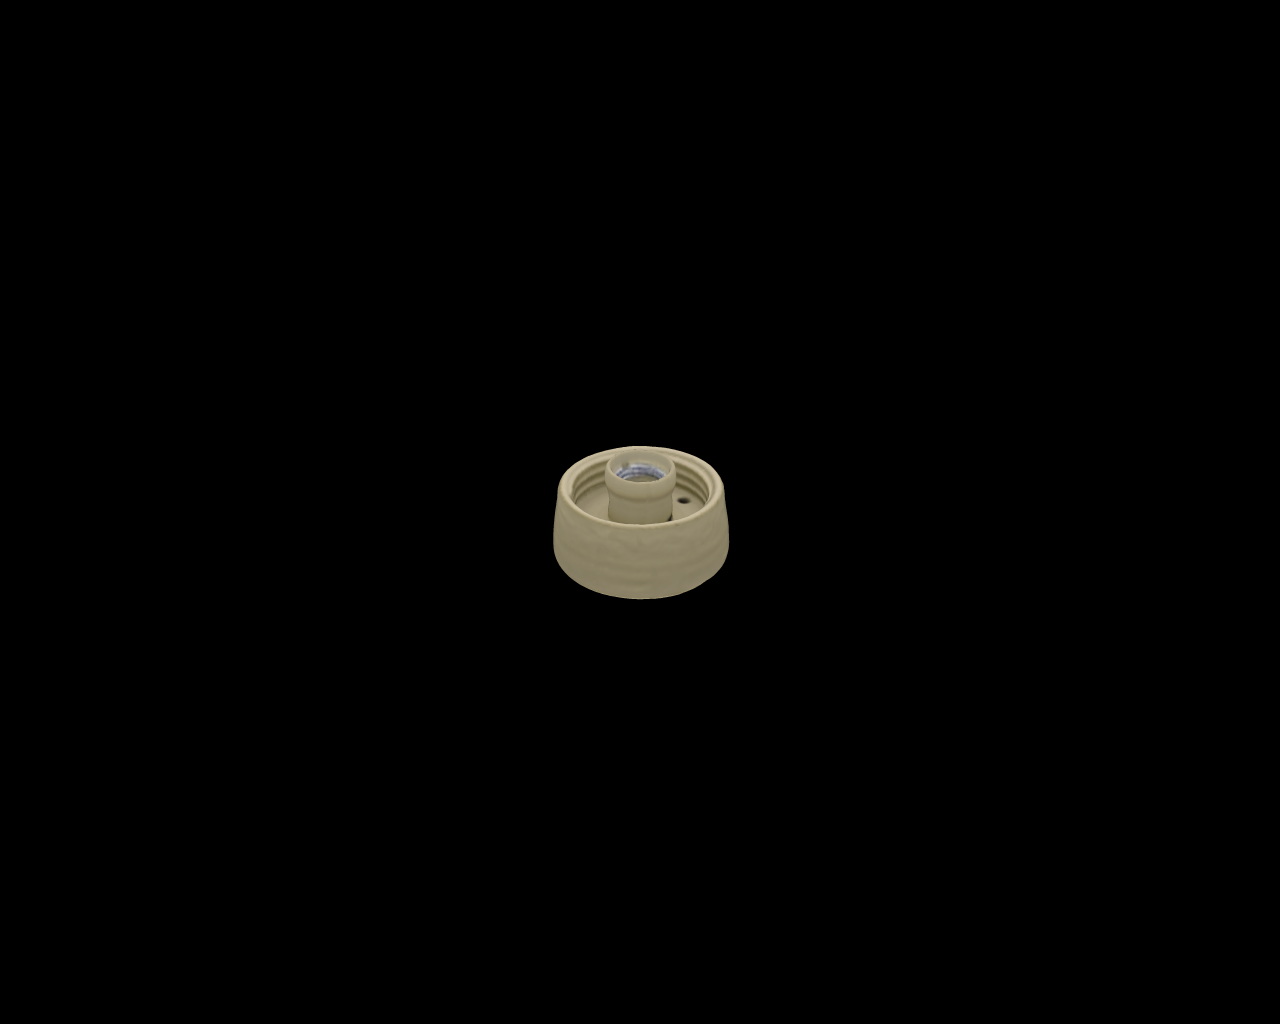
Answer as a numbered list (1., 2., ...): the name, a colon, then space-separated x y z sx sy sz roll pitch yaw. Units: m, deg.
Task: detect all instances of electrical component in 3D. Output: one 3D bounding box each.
1. electrical component: 0.001 -0.003 0.650 0.108 0.060 0.108 0 32 0
